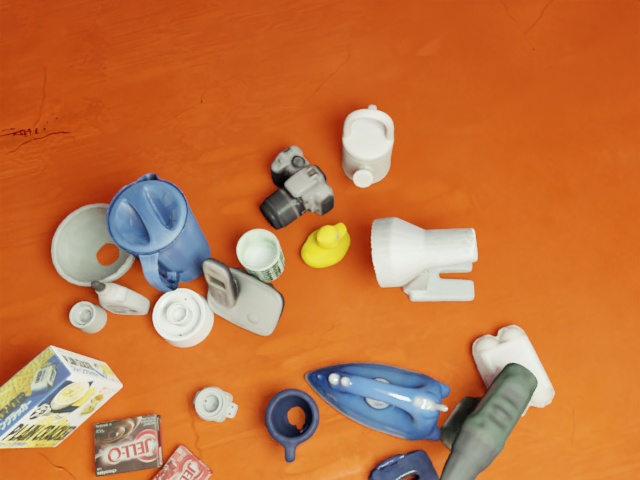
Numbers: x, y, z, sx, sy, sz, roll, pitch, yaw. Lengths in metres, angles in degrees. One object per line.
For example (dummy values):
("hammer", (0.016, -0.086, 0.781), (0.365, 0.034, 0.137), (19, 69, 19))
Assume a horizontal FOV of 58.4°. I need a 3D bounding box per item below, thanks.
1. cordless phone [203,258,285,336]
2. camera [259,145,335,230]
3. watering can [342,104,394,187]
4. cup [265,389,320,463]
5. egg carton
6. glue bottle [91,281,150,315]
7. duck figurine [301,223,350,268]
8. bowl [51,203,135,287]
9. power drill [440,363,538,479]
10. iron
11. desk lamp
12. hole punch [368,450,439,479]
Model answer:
("cordless phone", (-0.140, 0.095, 1.019), (0.147, 0.185, 0.094), (22, 73, 9))
("camera", (-0.060, -0.097, 1.126), (0.137, 0.101, 0.143), (-37, 74, -10))
("watering can", (0.094, -0.184, 1.101), (0.101, 0.194, 0.173), (-14, 71, -2))
("cup", (-0.045, 0.320, 0.986), (0.091, 0.095, 0.118), (0, 71, 2))
("egg carton", (0.339, 0.233, 1.015), (0.107, 0.069, 0.150), (-22, 72, -5))
("glue bottle", (-0.369, 0.101, 1.031), (0.078, 0.173, 0.037), (4, 71, 4))
("duck figurine", (0.010, 0.004, 1.097), (0.104, 0.086, 0.077), (-33, 73, -9))
("bowl", (-0.424, 0.017, 1.114), (0.167, 0.075, 0.167), (-1, 71, 2))
("power drill", (0.255, 0.304, 0.920), (0.075, 0.208, 0.230), (37, 76, 14))
("iron", (0.093, 0.261, 0.977), (0.258, 0.141, 0.119), (13, 72, 7))
("desk lamp", (0.187, 0.034, 1.013), (0.203, 0.213, 0.118), (-1, 71, 2))
("hole punch", (0.144, 0.409, 0.951), (0.108, 0.091, 0.101), (-23, 72, -6))
